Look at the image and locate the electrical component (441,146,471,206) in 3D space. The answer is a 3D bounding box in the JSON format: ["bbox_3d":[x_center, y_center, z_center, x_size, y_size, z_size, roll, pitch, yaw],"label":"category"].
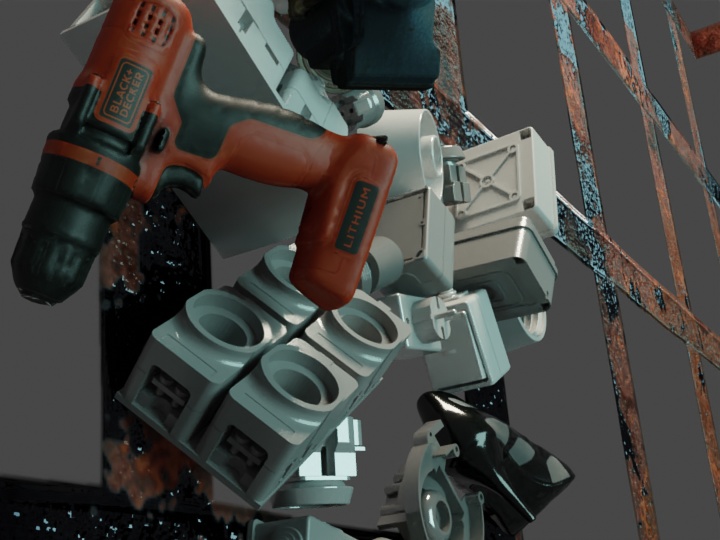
[{"bbox_3d":[0.084,-0.093,1.076,0.066,0.048,0.055,-2,85,-62],"label":"electrical component"}]

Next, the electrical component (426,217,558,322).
[{"bbox_3d":[0.122,0.003,1.022,0.078,0.113,0.057,55,36,-33],"label":"electrical component"}]

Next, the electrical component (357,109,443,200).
[{"bbox_3d":[0.042,-0.104,1.009,0.099,0.064,0.099,-6,90,-73],"label":"electrical component"}]

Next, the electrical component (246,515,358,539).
[{"bbox_3d":[-0.031,0.212,0.693,0.100,0.048,0.099,41,41,-47],"label":"electrical component"}]

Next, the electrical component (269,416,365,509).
[{"bbox_3d":[-0.034,0.129,0.719,0.078,0.058,0.057,8,71,-37],"label":"electrical component"}]

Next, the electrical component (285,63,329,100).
[{"bbox_3d":[-0.056,-0.111,0.803,0.061,0.061,0.096,66,19,14],"label":"electrical component"}]

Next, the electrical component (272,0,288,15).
[{"bbox_3d":[-0.047,-0.249,0.898,0.095,0.059,0.053,-30,103,-62],"label":"electrical component"}]

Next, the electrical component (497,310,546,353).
[{"bbox_3d":[0.161,0.031,1.135,0.108,0.060,0.108,38,44,-49],"label":"electrical component"}]

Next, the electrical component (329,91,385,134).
[{"bbox_3d":[-0.006,-0.141,0.941,0.046,0.040,0.040,-36,108,-55],"label":"electrical component"}]

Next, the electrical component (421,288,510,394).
[{"bbox_3d":[0.088,0.061,0.983,0.061,0.062,0.096,-26,99,-63],"label":"electrical component"}]

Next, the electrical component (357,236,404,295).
[{"bbox_3d":[0.000,0.000,0.870,0.081,0.043,0.043,-23,96,-63],"label":"electrical component"}]

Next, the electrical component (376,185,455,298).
[{"bbox_3d":[0.047,-0.025,0.951,0.061,0.062,0.096,46,38,-43],"label":"electrical component"}]

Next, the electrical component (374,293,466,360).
[{"bbox_3d":[0.051,0.044,0.905,0.066,0.077,0.047,11,66,-60],"label":"electrical component"}]

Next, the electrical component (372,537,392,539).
[{"bbox_3d":[0.014,0.219,0.767,0.062,0.043,0.043,-17,91,-80],"label":"electrical component"}]

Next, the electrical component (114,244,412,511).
[{"bbox_3d":[-0.049,0.054,0.675,0.105,0.060,0.186,36,28,9],"label":"electrical component"}]

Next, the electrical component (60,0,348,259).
[{"bbox_3d":[-0.087,-0.107,0.697,0.186,0.105,0.060,57,32,-30],"label":"electrical component"}]

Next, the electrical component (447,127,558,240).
[{"bbox_3d":[0.144,-0.077,1.111,0.056,0.109,0.108,40,42,-43],"label":"electrical component"}]
